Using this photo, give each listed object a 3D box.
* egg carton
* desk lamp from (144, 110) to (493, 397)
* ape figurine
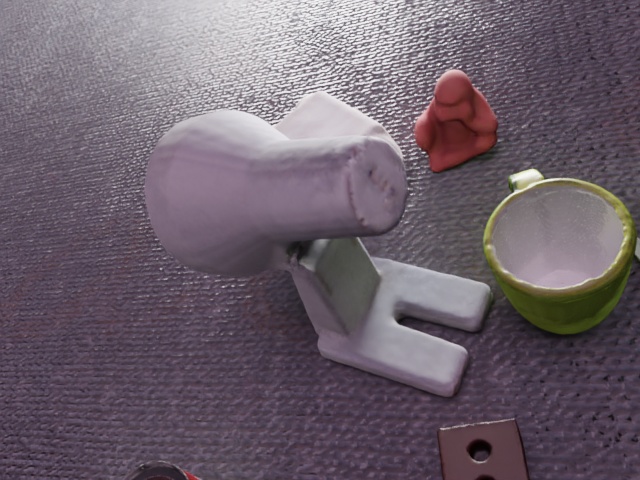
[{"bbox_3d":[0.008,-0.085,0.576,0.107,0.070,0.149,-42,50,-10],"label":"egg carton"},{"bbox_3d":[0.004,0.001,0.418,0.202,0.214,0.118,12,61,31],"label":"desk lamp"},{"bbox_3d":[0.126,-0.117,0.532,0.077,0.092,0.076,19,65,34],"label":"ape figurine"}]
